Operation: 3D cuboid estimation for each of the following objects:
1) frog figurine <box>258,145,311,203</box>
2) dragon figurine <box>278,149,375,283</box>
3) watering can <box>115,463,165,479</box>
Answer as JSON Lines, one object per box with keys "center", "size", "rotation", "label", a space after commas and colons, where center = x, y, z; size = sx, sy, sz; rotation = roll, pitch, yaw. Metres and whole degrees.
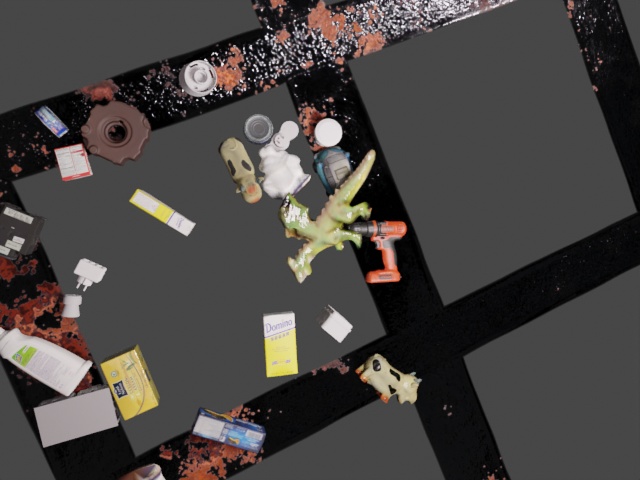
{"center": [-0.119, -0.194, 1.467], "size": [0.136, 0.159, 0.124], "rotation": [-44, 8, 17], "label": "frog figurine"}
{"center": [0.004, -0.073, 1.449], "size": [0.242, 0.406, 0.123], "rotation": [7, 14, -23], "label": "dragon figurine"}
{"center": [-0.513, 0.745, 1.380], "size": [0.349, 0.224, 0.104], "rotation": [-21, 4, -12], "label": "watering can"}
